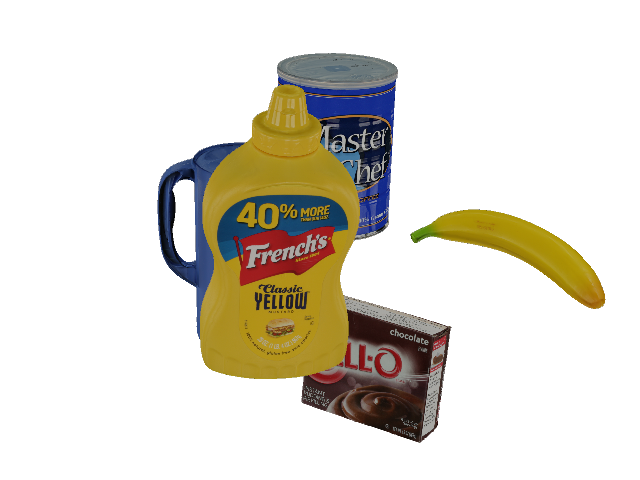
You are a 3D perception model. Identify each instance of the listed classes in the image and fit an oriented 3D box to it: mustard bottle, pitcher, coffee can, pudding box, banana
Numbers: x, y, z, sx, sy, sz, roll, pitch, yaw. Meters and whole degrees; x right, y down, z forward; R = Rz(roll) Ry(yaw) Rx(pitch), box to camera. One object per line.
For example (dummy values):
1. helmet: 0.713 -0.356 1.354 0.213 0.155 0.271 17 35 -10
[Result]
1. mustard bottle: -0.025 -0.005 0.660 0.096 0.192 0.058 0 31 -8
2. pitcher: -0.101 0.012 1.278 0.149 0.243 0.144 20 27 31
3. coffee can: 0.012 -0.083 0.930 0.103 0.140 0.103 1 23 -1
4. pudding box: 0.043 0.098 0.848 0.114 0.090 0.039 13 19 27
5. banana: 0.189 0.010 1.029 0.198 0.069 0.037 20 -28 27
